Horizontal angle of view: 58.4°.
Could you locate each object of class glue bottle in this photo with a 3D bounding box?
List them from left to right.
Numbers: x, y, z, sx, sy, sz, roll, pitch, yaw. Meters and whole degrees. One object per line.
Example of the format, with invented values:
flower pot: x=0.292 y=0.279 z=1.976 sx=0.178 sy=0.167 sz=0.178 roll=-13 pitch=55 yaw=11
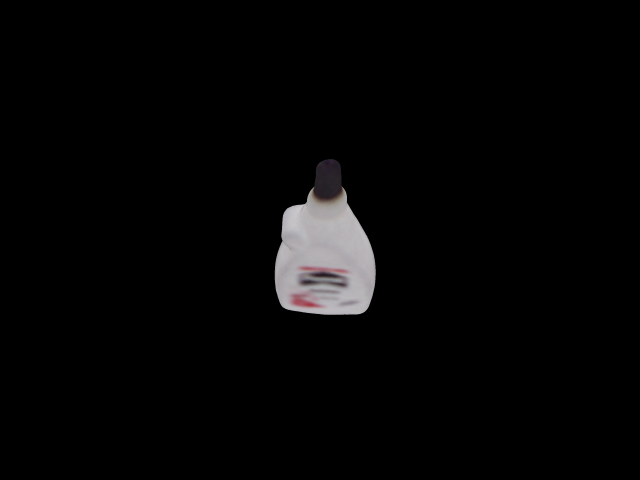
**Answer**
glue bottle: x=0.004 y=0.001 z=0.400 sx=0.078 sy=0.173 sz=0.037 roll=0 pitch=58 yaw=0
